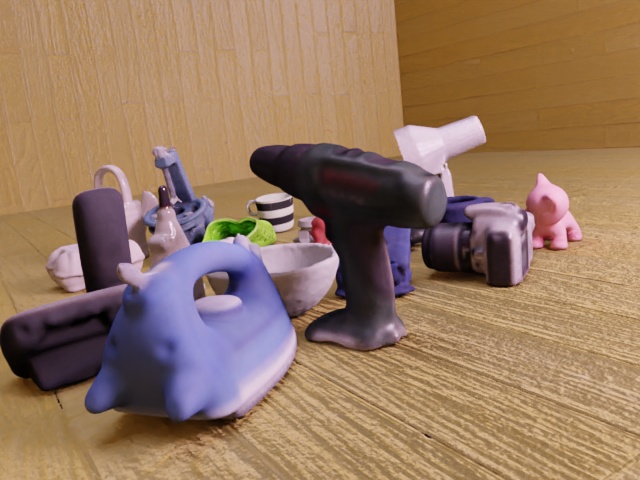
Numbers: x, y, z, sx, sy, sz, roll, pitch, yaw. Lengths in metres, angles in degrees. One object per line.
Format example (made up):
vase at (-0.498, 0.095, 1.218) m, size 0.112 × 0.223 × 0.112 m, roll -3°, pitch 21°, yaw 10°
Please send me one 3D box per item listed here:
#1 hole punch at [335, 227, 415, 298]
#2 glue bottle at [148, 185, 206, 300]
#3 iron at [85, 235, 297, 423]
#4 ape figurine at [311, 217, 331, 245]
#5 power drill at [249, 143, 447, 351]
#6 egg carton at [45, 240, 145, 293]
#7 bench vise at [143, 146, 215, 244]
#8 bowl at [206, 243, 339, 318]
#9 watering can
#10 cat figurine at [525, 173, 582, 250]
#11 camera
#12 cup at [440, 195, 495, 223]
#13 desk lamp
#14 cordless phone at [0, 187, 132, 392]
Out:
hole punch at (0.072, 0.023, 0.765) m, size 0.108 × 0.091 × 0.101 m, roll -4°, pitch 11°, yaw 13°
glue bottle at (-0.184, 0.018, 0.712) m, size 0.037 × 0.173 × 0.078 m, roll -2°, pitch 12°, yaw 22°
iron at (-0.094, 0.062, 0.524) m, size 0.118 × 0.141 × 0.259 m, roll -2°, pitch 12°, yaw 22°
ape figurine at (0.008, 0.003, 0.897) m, size 0.076 × 0.092 × 0.078 m, roll -4°, pitch 11°, yaw 13°
power drill at (0.023, 0.000, 0.598) m, size 0.228 × 0.208 × 0.076 m, roll 2°, pitch 14°, yaw 37°
egg carton at (-0.386, 0.040, 0.987) m, size 0.151 × 0.069 × 0.107 m, roll -15°, pitch 14°, yaw -37°
bench vise at (-0.282, -0.077, 1.132) m, size 0.121 × 0.220 × 0.207 m, roll -6°, pitch 11°, yaw -1°
bowl at (-0.054, 0.056, 0.706) m, size 0.167 × 0.075 × 0.167 m, roll -6°, pitch 11°, yaw 1°
watering can at (-0.407, -0.056, 1.160) m, size 0.100 × 0.194 × 0.173 m, roll -4°, pitch 11°, yaw 13°
cat figurine at (0.362, -0.048, 0.897) m, size 0.067 × 0.118 × 0.128 m, roll 3°, pitch 14°, yaw 39°
camera at (0.217, -0.003, 0.791) m, size 0.136 × 0.101 × 0.143 m, roll 0°, pitch 13°, yaw 28°
cup at (0.217, -0.018, 0.882) m, size 0.118 × 0.095 × 0.091 m, roll -10°, pitch 12°, yaw -17°
desk lamp at (0.255, -0.134, 1.147) m, size 0.203 × 0.214 × 0.118 m, roll -5°, pitch 11°, yaw 8°
cordless phone at (-0.252, 0.044, 0.585) m, size 0.148 × 0.185 × 0.093 m, roll -16°, pitch 15°, yaw -40°
